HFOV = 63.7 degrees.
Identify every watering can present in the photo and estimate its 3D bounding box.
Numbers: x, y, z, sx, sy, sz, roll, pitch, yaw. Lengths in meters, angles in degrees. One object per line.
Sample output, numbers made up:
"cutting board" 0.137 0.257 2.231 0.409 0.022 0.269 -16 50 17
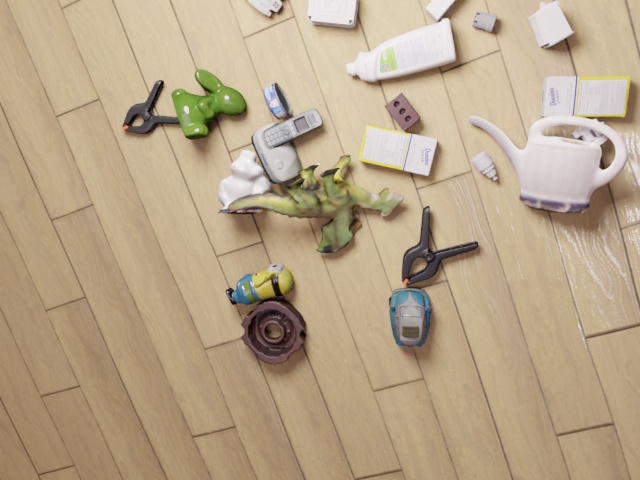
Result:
"watering can" 0.512 -0.180 1.199 0.348 0.221 0.105 11 19 23

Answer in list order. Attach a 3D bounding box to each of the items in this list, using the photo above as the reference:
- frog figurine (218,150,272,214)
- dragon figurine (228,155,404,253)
"frog figurine" -0.193 -0.146 1.315 0.137 0.160 0.122 -2 -4 24
"dragon figurine" 0.004 -0.064 1.277 0.410 0.238 0.124 -19 26 3
